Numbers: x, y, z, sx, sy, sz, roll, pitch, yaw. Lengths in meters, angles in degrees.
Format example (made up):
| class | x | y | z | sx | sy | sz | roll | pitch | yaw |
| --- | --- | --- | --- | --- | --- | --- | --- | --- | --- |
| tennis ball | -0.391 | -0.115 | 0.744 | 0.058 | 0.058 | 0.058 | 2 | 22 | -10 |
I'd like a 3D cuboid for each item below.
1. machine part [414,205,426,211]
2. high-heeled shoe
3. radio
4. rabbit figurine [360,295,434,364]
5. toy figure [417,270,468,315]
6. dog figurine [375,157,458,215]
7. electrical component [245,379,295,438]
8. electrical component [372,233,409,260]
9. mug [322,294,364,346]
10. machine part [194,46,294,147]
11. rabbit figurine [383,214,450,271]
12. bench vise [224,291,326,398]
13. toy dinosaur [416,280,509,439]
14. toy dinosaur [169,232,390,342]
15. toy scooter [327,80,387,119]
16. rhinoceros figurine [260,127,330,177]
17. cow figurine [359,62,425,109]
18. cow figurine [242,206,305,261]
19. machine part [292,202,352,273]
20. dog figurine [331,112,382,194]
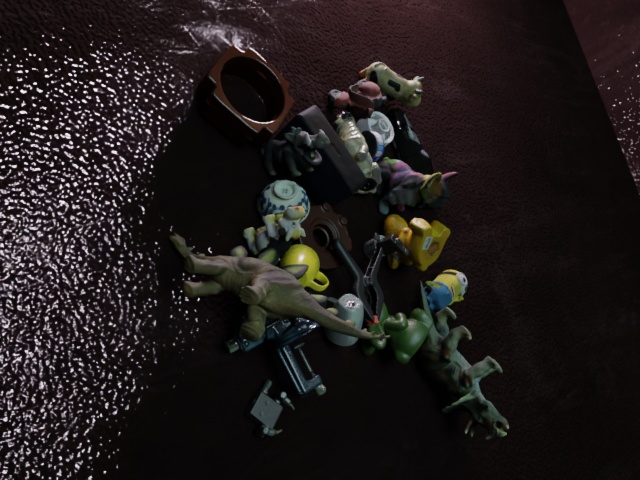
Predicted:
| class | x | y | z | sx | sy | sz | roll | pitch | yaw |
| --- | --- | --- | --- | --- | --- | --- | --- | --- | --- |
| machine part | 0.306 | -0.119 | 1.587 | 0.139 | 0.039 | 0.084 | 5 | 61 | -35 |
| high-heeled shoe | 0.270 | -0.277 | 1.621 | 0.248 | 0.086 | 0.145 | 59 | 14 | -27 |
| radio | -0.002 | -0.195 | 1.311 | 0.073 | 0.131 | 0.229 | -40 | 98 | -41 |
| rabbit figurine | 0.159 | 0.214 | 1.308 | 0.170 | 0.121 | 0.159 | 39 | 58 | 3 |
| toy figure | 0.332 | 0.139 | 1.473 | 0.180 | 0.082 | 0.089 | -28 | 46 | -33 |
| dog figurine | 0.254 | -0.158 | 1.442 | 0.108 | 0.219 | 0.191 | -4 | 76 | -43 |
| electrical component | -0.101 | 0.341 | 1.074 | 0.078 | 0.045 | 0.102 | 49 | 50 | -14 |
| electrical component | 0.176 | 0.011 | 1.347 | 0.094 | 0.063 | 0.021 | 43 | 52 | -15 |
| mug | 0.052 | 0.167 | 1.215 | 0.081 | 0.107 | 0.110 | -22 | 52 | -37 |
| machine part | -0.176 | -0.334 | 1.263 | 0.201 | 0.087 | 0.201 | 40 | 53 | -21 |
| rabbit figurine | 0.236 | -0.001 | 1.421 | 0.122 | 0.173 | 0.162 | -11 | 124 | -39 |
| bench vise | -0.071 | 0.219 | 1.101 | 0.223 | 0.129 | 0.240 | -24 | 84 | -39 |
| toy dinosaur | 0.326 | 0.311 | 1.369 | 0.405 | 0.192 | 0.131 | 49 | 5 | 10 |
| toy dinosaur | -0.096 | 0.097 | 1.031 | 0.472 | 0.105 | 0.198 | 30 | 30 | 17 |
| toy scooter | 0.122 | -0.386 | 1.495 | 0.184 | 0.075 | 0.135 | -25 | 47 | -38 |
| rhinoceros figurine | -0.055 | -0.205 | 1.242 | 0.073 | 0.190 | 0.112 | -22 | 105 | -45 |
| cow figurine | 0.223 | -0.459 | 1.599 | 0.195 | 0.127 | 0.085 | 27 | 60 | -24 |
| cow figurine | -0.088 | -0.007 | 1.144 | 0.068 | 0.167 | 0.098 | -10 | 77 | -46 |
| machine part | -0.003 | -0.004 | 1.285 | 0.179 | 0.056 | 0.179 | 14 | 65 | -33 |
| dog figurine | 0.097 | -0.232 | 1.438 | 0.172 | 0.121 | 0.191 | 63 | 18 | -46 |
